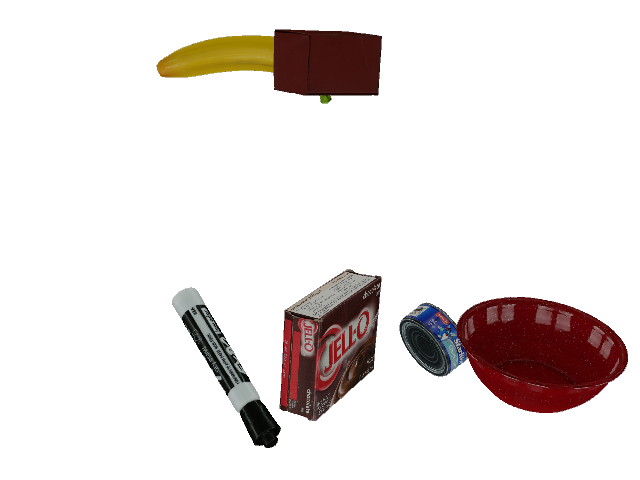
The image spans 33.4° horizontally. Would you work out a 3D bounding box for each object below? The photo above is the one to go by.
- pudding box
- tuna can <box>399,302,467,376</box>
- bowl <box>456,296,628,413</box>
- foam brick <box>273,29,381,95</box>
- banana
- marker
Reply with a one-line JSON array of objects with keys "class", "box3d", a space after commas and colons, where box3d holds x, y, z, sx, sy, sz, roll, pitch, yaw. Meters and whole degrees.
[{"class": "pudding box", "box3d": [0.009, 0.083, 0.881, 0.039, 0.090, 0.113, 14, 23, 23]}, {"class": "tuna can", "box3d": [0.134, 0.119, 1.269, 0.033, 0.086, 0.086, -34, 15, -24]}, {"class": "bowl", "box3d": [0.208, 0.117, 1.023, 0.162, 0.055, 0.162, 4, 27, -2]}, {"class": "foam brick", "box3d": [0.006, -0.150, 0.900, 0.078, 0.051, 0.053, -6, 17, -35]}, {"class": "banana", "box3d": [-0.072, -0.186, 1.107, 0.198, 0.037, 0.069, 10, 44, 20]}, {"class": "marker", "box3d": [-0.059, 0.080, 0.673, 0.020, 0.121, 0.020, -26, -31, -17]}]
